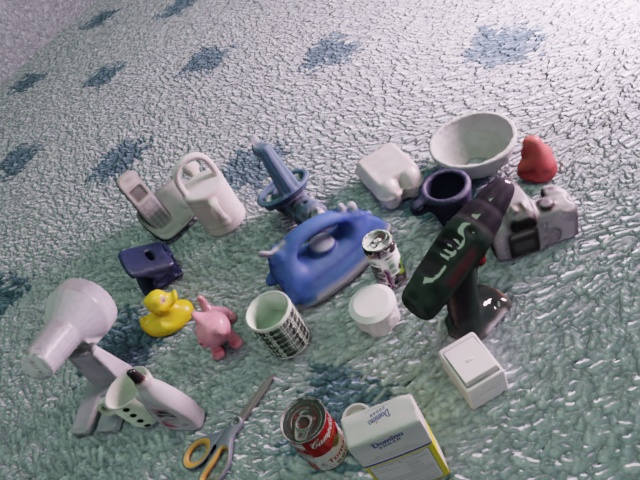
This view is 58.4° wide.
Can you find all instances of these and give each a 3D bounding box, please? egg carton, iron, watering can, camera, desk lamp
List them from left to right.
[{"bbox_3d":[-0.417,0.203,1.008,0.117,0.214,0.203,-12,45,17],"label":"desk lamp"},{"bbox_3d":[-0.252,-0.109,1.243,0.172,0.195,0.101,21,61,39],"label":"watering can"},{"bbox_3d":[0.010,0.004,1.040,0.258,0.142,0.118,-36,43,-9],"label":"iron"},{"bbox_3d":[0.140,-0.132,1.159,0.107,0.070,0.150,-31,43,-4],"label":"egg carton"},{"bbox_3d":[0.339,-0.057,0.963,0.143,0.101,0.136,-20,43,8],"label":"camera"}]

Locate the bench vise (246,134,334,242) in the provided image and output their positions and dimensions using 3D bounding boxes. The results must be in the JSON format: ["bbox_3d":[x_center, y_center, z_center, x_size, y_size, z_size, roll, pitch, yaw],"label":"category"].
[{"bbox_3d":[-0.053,-0.109,1.123,0.206,0.220,0.122,17,58,37],"label":"bench vise"}]

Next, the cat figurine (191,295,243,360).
[{"bbox_3d":[-0.191,0.149,1.018,0.067,0.118,0.127,-30,43,-3],"label":"cat figurine"}]

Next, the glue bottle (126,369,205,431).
[{"bbox_3d":[-0.255,0.251,0.910,0.078,0.174,0.037,-8,46,20],"label":"glue bottle"}]

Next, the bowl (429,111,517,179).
[{"bbox_3d":[0.301,-0.171,1.113,0.167,0.075,0.167,-14,44,14],"label":"bowl"}]

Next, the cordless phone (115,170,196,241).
[{"bbox_3d":[-0.364,-0.103,1.299,0.093,0.185,0.148,19,60,39],"label":"cordless phone"}]

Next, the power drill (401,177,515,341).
[{"bbox_3d":[0.219,0.047,0.843,0.230,0.209,0.075,-45,45,-18],"label":"power drill"}]

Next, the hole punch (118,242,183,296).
[{"bbox_3d":[-0.362,0.049,1.221,0.101,0.091,0.108,-37,43,-11],"label":"hole punch"}]

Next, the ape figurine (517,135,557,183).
[{"bbox_3d":[0.389,-0.152,1.037,0.078,0.092,0.076,-30,43,-3],"label":"ape figurine"}]

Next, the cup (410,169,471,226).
[{"bbox_3d":[0.221,-0.059,1.029,0.118,0.095,0.091,-31,43,-4],"label":"cup"}]

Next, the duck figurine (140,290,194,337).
[{"bbox_3d":[-0.310,0.135,1.116,0.104,0.086,0.077,-27,42,0],"label":"duck figurine"}]
